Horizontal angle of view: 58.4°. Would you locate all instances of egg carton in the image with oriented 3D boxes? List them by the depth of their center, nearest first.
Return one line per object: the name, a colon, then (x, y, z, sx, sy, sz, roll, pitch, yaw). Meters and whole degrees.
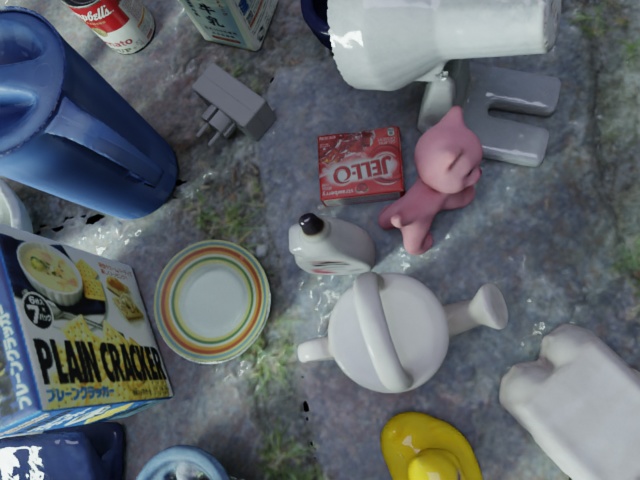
egg carton: (0.238, 0.153, 0.497, 0.107, 0.069, 0.150, -43, 73, 0)

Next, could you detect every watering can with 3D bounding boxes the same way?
watering can: (0.065, 0.074, 0.484, 0.173, 0.194, 0.101, -36, 73, 2)

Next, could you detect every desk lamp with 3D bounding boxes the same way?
desk lamp: (0.123, -0.167, 0.515, 0.203, 0.214, 0.118, 13, 81, 14)

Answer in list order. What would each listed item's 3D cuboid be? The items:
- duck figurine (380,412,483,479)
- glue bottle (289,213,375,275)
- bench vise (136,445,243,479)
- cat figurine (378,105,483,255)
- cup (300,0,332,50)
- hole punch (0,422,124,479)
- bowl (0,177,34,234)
duck figurine: (0.097, 0.201, 0.506, 0.104, 0.086, 0.077, 42, 89, 17)
glue bottle: (0.005, 0.002, 0.523, 0.078, 0.173, 0.037, -6, 77, 10)
bench vise: (-0.087, 0.231, 0.467, 0.207, 0.220, 0.121, -8, 76, 10)
cat figurine: (0.108, -0.057, 0.544, 0.067, 0.118, 0.128, 39, 88, 17)
cup: (0.046, -0.230, 0.607, 0.117, 0.095, 0.092, 15, 81, 14)
hole punch: (-0.255, 0.236, 0.567, 0.108, 0.091, 0.101, -8, 76, 10)
bowl: (-0.392, 0.007, 0.653, 0.167, 0.075, 0.167, -2, 77, 11)
